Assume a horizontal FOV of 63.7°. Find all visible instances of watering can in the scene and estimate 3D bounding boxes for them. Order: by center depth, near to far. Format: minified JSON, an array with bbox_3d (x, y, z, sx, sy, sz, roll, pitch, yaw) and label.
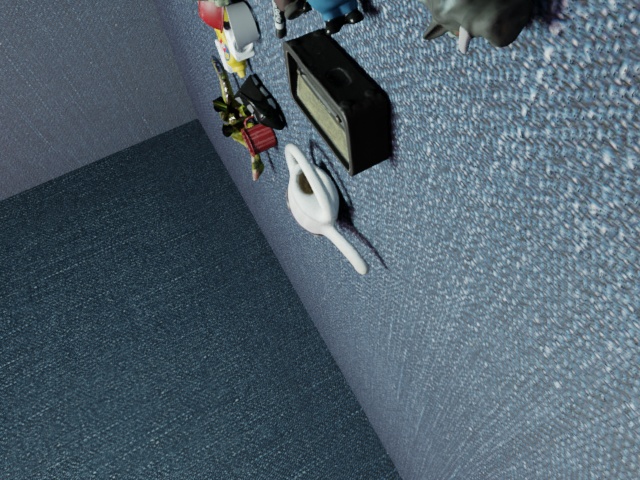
[{"bbox_3d":[0.004,-0.060,1.193,0.350,0.104,0.222,62,170,10],"label":"watering can"}]

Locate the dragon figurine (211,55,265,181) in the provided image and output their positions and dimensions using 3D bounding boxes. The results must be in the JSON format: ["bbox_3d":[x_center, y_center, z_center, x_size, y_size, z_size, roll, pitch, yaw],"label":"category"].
[{"bbox_3d":[-0.271,-0.401,1.748,0.241,0.122,0.413,88,164,-82],"label":"dragon figurine"}]
